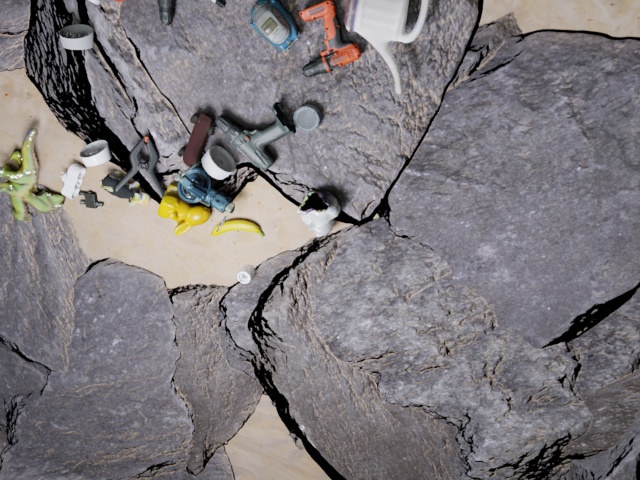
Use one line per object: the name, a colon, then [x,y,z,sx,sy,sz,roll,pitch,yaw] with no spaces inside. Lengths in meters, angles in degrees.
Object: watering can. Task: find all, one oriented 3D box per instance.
watering can: [0.173,-0.593,1.418,0.224,0.105,0.342,13,109,6]

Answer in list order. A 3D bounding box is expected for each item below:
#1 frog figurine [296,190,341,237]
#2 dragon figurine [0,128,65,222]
frog figurine: [0.005,-0.086,1.702,0.137,0.125,0.156,-20,145,12]
dragon figurine: [-1.046,-0.205,1.887,0.405,0.125,0.240,-38,119,26]
